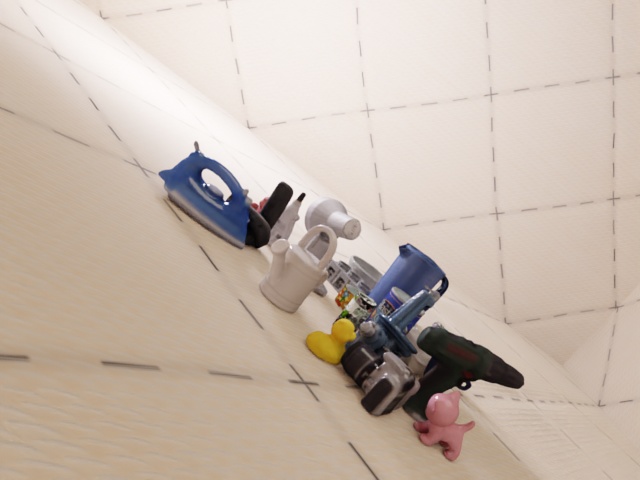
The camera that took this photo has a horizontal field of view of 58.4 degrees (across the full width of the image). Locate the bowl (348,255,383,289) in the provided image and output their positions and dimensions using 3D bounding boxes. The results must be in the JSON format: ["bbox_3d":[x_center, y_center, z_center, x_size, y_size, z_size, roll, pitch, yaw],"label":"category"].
[{"bbox_3d":[0.144,0.127,1.800,0.168,0.074,0.167,37,11,-8],"label":"bowl"}]

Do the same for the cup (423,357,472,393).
[{"bbox_3d":[0.292,0.339,1.368,0.118,0.095,0.092,38,11,-1],"label":"cup"}]

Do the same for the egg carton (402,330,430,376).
[{"bbox_3d":[0.247,0.290,1.487,0.108,0.069,0.150,29,14,-39],"label":"egg carton"}]

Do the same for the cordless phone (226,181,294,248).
[{"bbox_3d":[-0.154,-0.087,1.434,0.147,0.185,0.094,41,12,17],"label":"cordless phone"}]

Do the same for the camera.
[{"bbox_3d":[0.118,0.259,1.123,0.136,0.100,0.144,44,12,27],"label":"camera"}]

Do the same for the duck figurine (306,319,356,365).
[{"bbox_3d":[0.030,0.194,1.145,0.105,0.086,0.077,27,15,-43],"label":"duck figurine"}]

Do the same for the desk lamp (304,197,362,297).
[{"bbox_3d":[0.014,0.005,1.518,0.118,0.213,0.202,31,13,-31],"label":"desk lamp"}]

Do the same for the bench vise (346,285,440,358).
[{"bbox_3d":[0.172,0.194,1.245,0.121,0.219,0.208,42,12,18],"label":"bench vise"}]

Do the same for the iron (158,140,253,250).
[{"bbox_3d":[-0.244,-0.110,1.356,0.258,0.141,0.119,38,11,1],"label":"iron"}]

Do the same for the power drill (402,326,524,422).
[{"bbox_3d":[0.275,0.296,1.193,0.229,0.208,0.075,38,11,-2],"label":"power drill"}]

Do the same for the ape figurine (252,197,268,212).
[{"bbox_3d":[-0.164,-0.086,1.639,0.076,0.092,0.077,30,13,-35],"label":"ape figurine"}]

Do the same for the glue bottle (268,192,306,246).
[{"bbox_3d":[-0.091,-0.059,1.549,0.078,0.173,0.037,40,11,12],"label":"glue bottle"}]

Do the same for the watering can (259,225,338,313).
[{"bbox_3d":[-0.038,0.052,1.221,0.100,0.194,0.173,42,12,21],"label":"watering can"}]

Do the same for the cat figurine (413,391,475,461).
[{"bbox_3d":[0.248,0.351,1.120,0.128,0.117,0.067,34,12,-18],"label":"cat figurine"}]
